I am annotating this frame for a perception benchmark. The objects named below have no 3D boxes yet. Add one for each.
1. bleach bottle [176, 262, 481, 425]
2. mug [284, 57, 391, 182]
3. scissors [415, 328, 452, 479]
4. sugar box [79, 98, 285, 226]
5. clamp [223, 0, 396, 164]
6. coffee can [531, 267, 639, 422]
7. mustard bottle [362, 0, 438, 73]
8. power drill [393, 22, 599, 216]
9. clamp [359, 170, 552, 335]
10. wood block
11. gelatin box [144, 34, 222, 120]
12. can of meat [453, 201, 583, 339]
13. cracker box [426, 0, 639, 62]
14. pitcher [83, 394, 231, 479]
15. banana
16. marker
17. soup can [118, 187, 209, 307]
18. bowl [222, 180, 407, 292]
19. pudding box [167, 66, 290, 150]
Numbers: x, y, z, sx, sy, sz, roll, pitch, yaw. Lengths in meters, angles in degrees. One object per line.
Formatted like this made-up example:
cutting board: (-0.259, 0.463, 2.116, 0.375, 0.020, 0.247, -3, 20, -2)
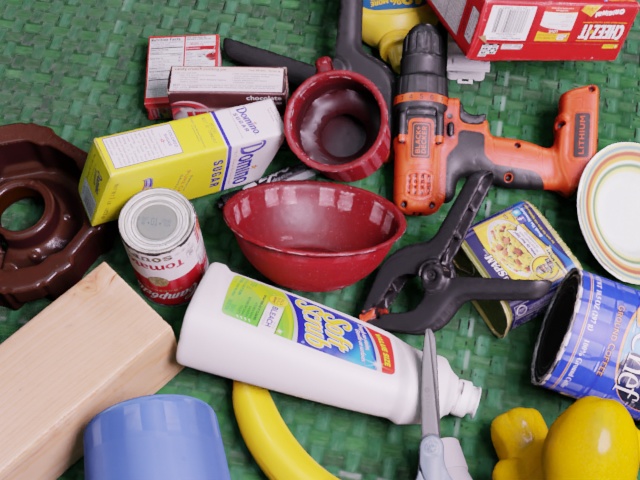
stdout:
bleach bottle: (0.012, 0.097, 0.903, 0.251, 0.068, 0.102, 16, 29, 2)
mug: (0.017, -0.111, 0.977, 0.093, 0.081, 0.117, -18, 79, 8)
scissors: (0.104, 0.175, 0.829, 0.096, 0.016, 0.201, 15, 73, 7)
sugar box: (-0.123, -0.070, 0.958, 0.175, 0.093, 0.048, -15, 70, -28)
clamp: (0.005, -0.160, 1.052, 0.165, 0.036, 0.210, -27, 75, 11)
coffee can: (0.255, 0.093, 0.863, 0.140, 0.103, 0.102, 20, 63, 2)
mustard bottle: (0.075, -0.253, 1.104, 0.096, 0.058, 0.191, -4, 61, -1)
power drill: (0.161, -0.110, 0.997, 0.187, 0.057, 0.184, 3, 84, 5)
clamp: (0.103, 0.020, 0.911, 0.172, 0.039, 0.120, -25, 66, 25)
wood block: (-0.224, 0.129, 0.887, 0.206, 0.090, 0.091, -41, 67, -19)
gelatin box: (-0.138, -0.166, 1.081, 0.073, 0.030, 0.089, -3, 60, 2)
can of meat: (0.171, 0.023, 0.946, 0.083, 0.057, 0.102, -26, 63, -14)
cracker box: (0.177, -0.256, 1.024, 0.164, 0.072, 0.214, -4, 44, -21)
pitcher: (-0.122, 0.242, 0.792, 0.145, 0.149, 0.243, -15, 58, 1)
banana: (-0.012, 0.183, 0.879, 0.198, 0.037, 0.069, 35, 52, 19)
marker: (-0.042, -0.055, 1.020, 0.121, 0.020, 0.020, -24, 62, -11)
soup can: (-0.136, 0.007, 0.943, 0.068, 0.102, 0.068, -1, 61, 1)
bowl: (-0.006, 0.001, 0.943, 0.162, 0.055, 0.162, 3, 25, -2)
pudding box: (-0.085, -0.126, 1.022, 0.113, 0.090, 0.039, -1, 60, 1)
